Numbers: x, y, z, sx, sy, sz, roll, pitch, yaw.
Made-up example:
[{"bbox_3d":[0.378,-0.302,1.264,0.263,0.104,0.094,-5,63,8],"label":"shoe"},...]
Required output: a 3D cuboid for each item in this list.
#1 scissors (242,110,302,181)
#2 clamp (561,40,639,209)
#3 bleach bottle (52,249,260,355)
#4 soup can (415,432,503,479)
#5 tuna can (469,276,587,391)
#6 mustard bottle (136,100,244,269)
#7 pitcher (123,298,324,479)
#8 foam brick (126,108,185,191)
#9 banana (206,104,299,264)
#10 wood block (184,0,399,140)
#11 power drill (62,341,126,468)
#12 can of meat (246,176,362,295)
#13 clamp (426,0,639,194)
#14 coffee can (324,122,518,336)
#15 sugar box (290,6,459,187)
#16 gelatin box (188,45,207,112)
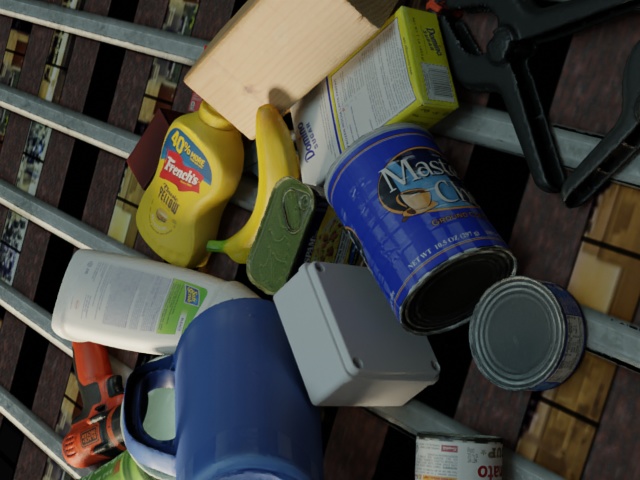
[{"bbox_3d":[-0.073,-0.063,1.080,0.202,0.016,0.096,-36,59,37],"label":"scissors"},{"bbox_3d":[0.233,-0.086,0.752,0.120,0.039,0.171,10,87,42],"label":"clamp"},{"bbox_3d":[-0.149,0.077,1.069,0.251,0.068,0.102,12,83,30],"label":"bleach bottle"},{"bbox_3d":[0.104,0.199,0.811,0.069,0.068,0.102,-5,79,46],"label":"soup can"},{"bbox_3d":[0.156,0.071,0.804,0.086,0.033,0.086,-10,75,45],"label":"tuna can"},{"bbox_3d":[-0.124,-0.070,1.080,0.096,0.058,0.192,46,126,30],"label":"mustard bottle"},{"bbox_3d":[-0.069,0.156,0.867,0.149,0.145,0.243,-42,19,12],"label":"pitcher"},{"bbox_3d":[-0.162,-0.094,1.153,0.078,0.051,0.053,-52,51,27],"label":"foam brick"},{"bbox_3d":[-0.055,-0.038,1.011,0.037,0.069,0.198,-68,3,-50],"label":"banana"},{"bbox_3d":[-0.024,-0.188,0.951,0.207,0.090,0.090,-33,21,49],"label":"wood block"},{"bbox_3d":[-0.228,0.144,1.174,0.185,0.057,0.187,-28,63,37],"label":"power drill"},{"bbox_3d":[-0.006,0.001,0.950,0.058,0.083,0.102,31,105,45],"label":"can of meat"},{"bbox_3d":[0.160,-0.158,0.838,0.210,0.036,0.165,52,125,41],"label":"clamp"},{"bbox_3d":[0.078,-0.010,0.851,0.103,0.102,0.140,-50,51,28],"label":"coffee can"},{"bbox_3d":[0.042,-0.116,0.932,0.177,0.048,0.093,-36,58,51],"label":"sugar box"},{"bbox_3d":[-0.095,-0.161,1.110,0.089,0.030,0.073,21,98,46],"label":"gelatin box"}]
